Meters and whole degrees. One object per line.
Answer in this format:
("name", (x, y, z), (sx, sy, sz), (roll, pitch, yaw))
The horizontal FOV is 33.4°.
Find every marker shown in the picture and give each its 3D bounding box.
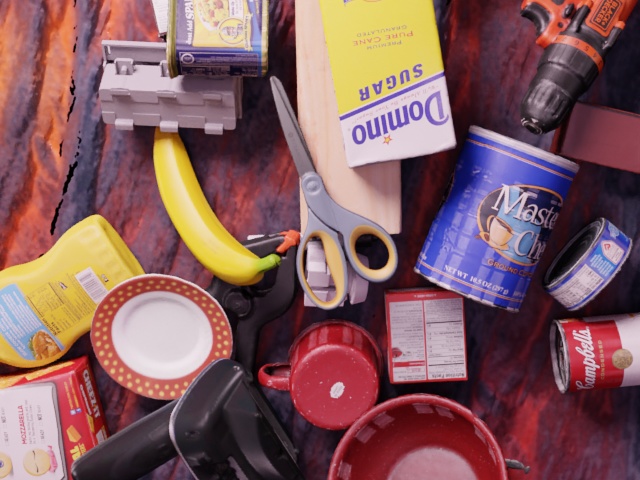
("marker", (-0.007, 0.001, 0.998), (0.121, 0.020, 0.020), (-4, 97, 2))

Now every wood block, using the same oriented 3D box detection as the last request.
("wood block", (0.025, -0.111, 0.948), (0.090, 0.091, 0.206), (-1, 97, 1))

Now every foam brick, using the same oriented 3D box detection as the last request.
("foam brick", (0.255, -0.094, 0.964), (0.078, 0.053, 0.051), (13, 97, 1))

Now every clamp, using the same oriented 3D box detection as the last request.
("clamp", (-0.084, 0.054, 0.990), (0.120, 0.039, 0.171), (29, 105, -6))

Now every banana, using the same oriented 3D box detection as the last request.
("banana", (-0.102, -0.022, 0.959), (0.198, 0.037, 0.070), (48, 115, 28))

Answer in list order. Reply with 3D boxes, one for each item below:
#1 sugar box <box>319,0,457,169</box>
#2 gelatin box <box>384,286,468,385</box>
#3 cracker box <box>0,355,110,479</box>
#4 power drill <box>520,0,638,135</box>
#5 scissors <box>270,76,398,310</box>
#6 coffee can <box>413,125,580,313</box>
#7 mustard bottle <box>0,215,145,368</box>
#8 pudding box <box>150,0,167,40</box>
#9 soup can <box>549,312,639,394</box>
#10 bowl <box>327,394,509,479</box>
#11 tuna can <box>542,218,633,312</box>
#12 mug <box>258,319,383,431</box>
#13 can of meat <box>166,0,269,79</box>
("sugar box", (0.052, -0.153, 0.873), (0.093, 0.048, 0.176), (-11, 95, 2))
("gelatin box", (0.099, 0.089, 1.001), (0.073, 0.030, 0.089), (-4, 97, 0))
("cracker box", (-0.303, 0.214, 1.004), (0.214, 0.072, 0.164), (-14, 98, 3))
("power drill", (0.172, -0.206, 0.930), (0.187, 0.057, 0.184), (34, 74, -4))
("scissors", (0.014, -0.041, 0.901), (0.096, 0.016, 0.202), (-5, 98, 0))
("coffee can", (0.156, -0.019, 0.950), (0.103, 0.103, 0.140), (21, 97, -2))
("mustard bottle", (-0.259, 0.064, 0.990), (0.191, 0.058, 0.096), (-31, 111, 5))
("pudding box", (-0.114, -0.245, 0.961), (0.090, 0.039, 0.113), (-12, 95, 3))
("soup can", (0.269, 0.102, 0.980), (0.102, 0.068, 0.068), (-6, 97, 1))
("bowl", (0.089, 0.217, 0.920), (0.162, 0.055, 0.162), (-9, 67, 21))
("tuna can", (0.240, 0.021, 0.962), (0.034, 0.086, 0.086), (40, 96, -2))
("mug", (0.002, 0.125, 0.981), (0.117, 0.081, 0.093), (3, 97, 1))
("can of meat", (-0.086, -0.189, 0.907), (0.084, 0.057, 0.102), (0, 75, -3))
